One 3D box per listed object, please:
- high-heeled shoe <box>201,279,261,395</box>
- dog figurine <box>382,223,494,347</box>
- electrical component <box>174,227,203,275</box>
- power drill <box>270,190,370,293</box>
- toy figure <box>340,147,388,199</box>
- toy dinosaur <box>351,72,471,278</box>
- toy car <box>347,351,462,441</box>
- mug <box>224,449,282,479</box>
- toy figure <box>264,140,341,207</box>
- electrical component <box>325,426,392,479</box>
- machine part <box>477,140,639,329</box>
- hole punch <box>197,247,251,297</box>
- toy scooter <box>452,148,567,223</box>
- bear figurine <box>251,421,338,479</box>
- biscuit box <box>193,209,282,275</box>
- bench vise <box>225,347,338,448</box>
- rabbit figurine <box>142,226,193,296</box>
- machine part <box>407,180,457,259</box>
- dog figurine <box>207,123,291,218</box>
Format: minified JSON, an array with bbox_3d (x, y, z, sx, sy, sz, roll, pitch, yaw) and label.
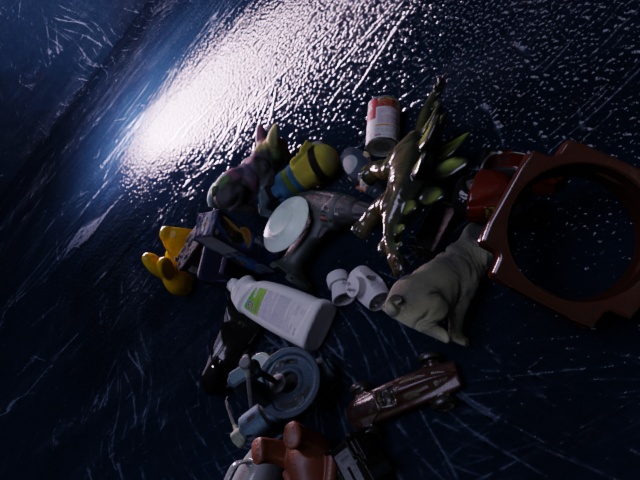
[{"bbox_3d":[-0.183,0.211,1.157,0.145,0.086,0.249,112,-178,-52],"label":"high-heeled shoe"},{"bbox_3d":[0.187,0.044,0.795,0.121,0.172,0.190,25,94,37],"label":"dog figurine"},{"bbox_3d":[-0.261,0.024,1.275,0.134,0.114,0.058,-49,48,12],"label":"electrical component"},{"bbox_3d":[-0.002,-0.003,1.065,0.232,0.086,0.207,28,93,50],"label":"power drill"},{"bbox_3d":[0.089,-0.127,1.062,0.155,0.058,0.064,-122,27,-44],"label":"toy figure"},{"bbox_3d":[0.164,-0.128,0.920,0.198,0.105,0.471,-41,26,41],"label":"toy dinosaur"},{"bbox_3d":[0.123,0.241,0.833,0.202,0.053,0.089,-33,46,29],"label":"toy car"},{"bbox_3d":[-0.119,0.414,0.939,0.081,0.109,0.107,-6,52,50],"label":"mug"},{"bbox_3d":[-0.035,-0.137,1.169,0.180,0.082,0.089,-38,65,14],"label":"toy figure"},{"bbox_3d":[0.067,0.351,0.804,0.075,0.048,0.119,-48,60,36],"label":"electrical component"},{"bbox_3d":[0.322,-0.007,0.684,0.201,0.087,0.201,29,91,14],"label":"machine part"},{"bbox_3d":[-0.194,0.051,1.193,0.092,0.115,0.142,-23,52,42],"label":"hole punch"},{"bbox_3d":[0.288,-0.082,0.807,0.135,0.075,0.184,15,43,30],"label":"toy scooter"},{"bbox_3d":[-0.027,0.403,0.837,0.120,0.132,0.196,-33,43,32],"label":"bear figurine"},{"bbox_3d":[-0.166,0.009,1.123,0.059,0.202,0.063,-11,59,36],"label":"biscuit box"},{"bbox_3d":[-0.088,0.255,0.902,0.224,0.240,0.129,-29,53,7],"label":"bench vise"},{"bbox_3d":[-0.350,0.055,1.338,0.122,0.162,0.173,9,93,34],"label":"rabbit figurine"},{"bbox_3d":[0.206,-0.032,0.909,0.084,0.039,0.139,32,90,43],"label":"machine part"},{"bbox_3d":[-0.157,-0.166,1.239,0.109,0.191,0.219,10,91,53],"label":"dog figurine"}]
